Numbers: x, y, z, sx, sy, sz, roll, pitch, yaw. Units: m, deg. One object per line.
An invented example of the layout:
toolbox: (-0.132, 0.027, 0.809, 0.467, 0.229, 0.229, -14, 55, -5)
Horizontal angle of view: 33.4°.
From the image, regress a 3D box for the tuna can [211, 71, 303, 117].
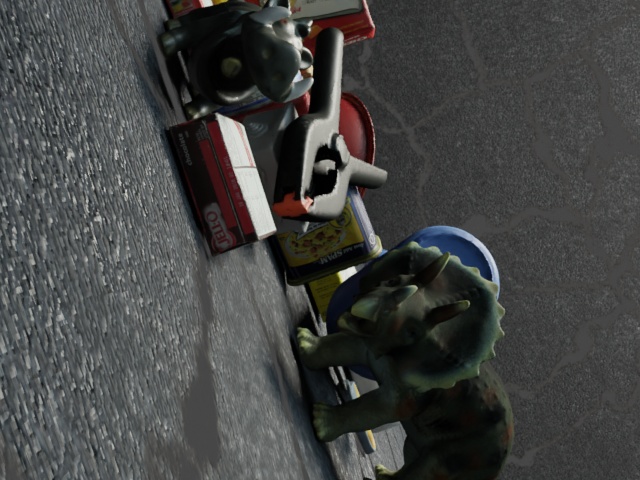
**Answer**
tuna can: (-0.060, -0.138, 0.917, 0.086, 0.086, 0.034, -97, 165, -70)

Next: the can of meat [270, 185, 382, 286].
can of meat: (-0.001, -0.013, 1.054, 0.057, 0.102, 0.084, -96, 164, -66)

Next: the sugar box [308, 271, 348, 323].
sugar box: (-0.009, 0.002, 1.272, 0.093, 0.048, 0.176, -91, 158, -78)

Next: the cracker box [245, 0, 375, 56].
cracker box: (-0.056, -0.275, 1.034, 0.072, 0.164, 0.214, -50, 122, -87)

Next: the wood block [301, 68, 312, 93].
wood block: (-0.076, -0.247, 1.152, 0.090, 0.091, 0.206, 49, 23, -77)

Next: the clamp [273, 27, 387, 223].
clamp: (0.003, -0.087, 0.935, 0.209, 0.036, 0.164, -52, 129, -58)

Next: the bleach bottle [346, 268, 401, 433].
bleach bottle: (0.052, 0.125, 1.418, 0.102, 0.068, 0.251, 14, 56, -85)

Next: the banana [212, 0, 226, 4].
banana: (-0.102, -0.248, 0.976, 0.198, 0.070, 0.037, 61, 23, 0)

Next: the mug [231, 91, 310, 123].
mug: (-0.043, -0.109, 1.028, 0.093, 0.081, 0.117, -97, 168, -69)

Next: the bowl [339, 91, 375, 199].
bowl: (-0.015, -0.085, 1.121, 0.055, 0.162, 0.162, 14, 47, -37)

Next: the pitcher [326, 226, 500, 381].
pitcher: (0.096, 0.077, 1.104, 0.149, 0.145, 0.243, 43, -19, 2)

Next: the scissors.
scissors: (0.028, 0.166, 1.239, 0.096, 0.016, 0.201, -104, 174, -57)

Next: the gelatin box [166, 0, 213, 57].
gelatin box: (-0.106, -0.187, 0.919, 0.089, 0.030, 0.073, -93, 163, -76)

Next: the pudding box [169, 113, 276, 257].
pudding box: (-0.065, -0.038, 0.742, 0.113, 0.039, 0.090, -30, 102, -84)
